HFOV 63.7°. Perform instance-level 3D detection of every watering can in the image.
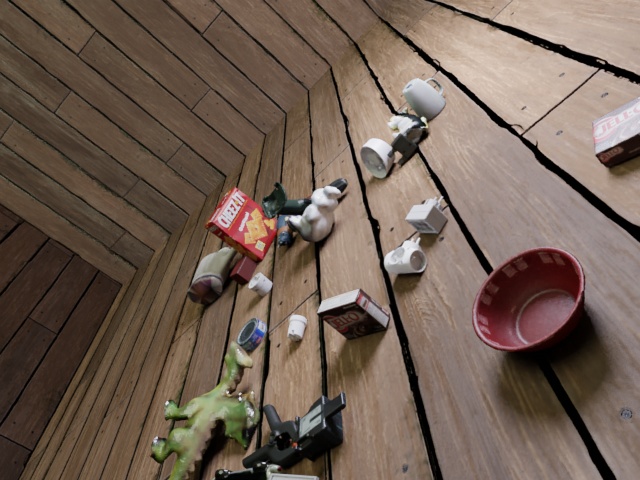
[{"bbox_3d":[-0.365,0.099,1.856,0.343,0.103,0.230,-38,25,27],"label":"watering can"}]

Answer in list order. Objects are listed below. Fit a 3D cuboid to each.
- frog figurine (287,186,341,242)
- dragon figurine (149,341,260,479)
[{"bbox_3d":[0.004,-0.071,1.410,0.158,0.136,0.124,-34,67,18],"label":"frog figurine"},{"bbox_3d":[-0.234,0.415,1.109,0.240,0.120,0.421,-26,40,31],"label":"dragon figurine"}]
